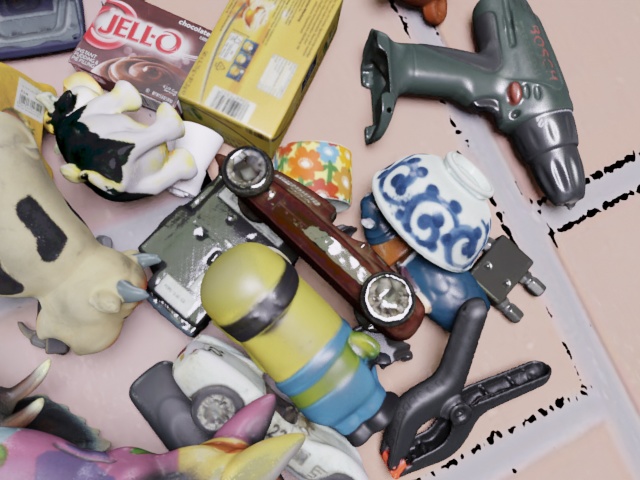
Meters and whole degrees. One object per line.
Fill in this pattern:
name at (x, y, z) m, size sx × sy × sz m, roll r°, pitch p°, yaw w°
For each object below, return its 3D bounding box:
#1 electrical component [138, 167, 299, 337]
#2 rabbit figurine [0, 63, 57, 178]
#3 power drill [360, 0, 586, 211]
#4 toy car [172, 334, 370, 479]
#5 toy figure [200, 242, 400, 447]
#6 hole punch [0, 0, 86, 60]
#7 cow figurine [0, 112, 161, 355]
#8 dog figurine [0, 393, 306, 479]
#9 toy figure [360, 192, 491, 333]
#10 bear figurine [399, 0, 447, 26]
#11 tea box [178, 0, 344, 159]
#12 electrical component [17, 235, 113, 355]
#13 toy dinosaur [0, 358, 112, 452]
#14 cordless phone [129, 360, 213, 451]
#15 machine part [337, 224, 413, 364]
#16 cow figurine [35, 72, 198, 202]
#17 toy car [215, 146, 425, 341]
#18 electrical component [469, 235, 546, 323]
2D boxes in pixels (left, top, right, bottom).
electrical component at (-0.091, 0.019, 0.482) m, size 0.115 × 0.058 × 0.134 m, roll 42°, pitch 78°, yaw 5°
rabbit figurine at (-0.334, -0.090, 0.445) m, size 0.173 × 0.162 × 0.121 m, roll 3°, pitch 90°, yaw 12°
power drill at (0.148, -0.137, 0.529) m, size 0.207 × 0.086 × 0.232 m, roll -4°, pitch 77°, yaw -3°
toy car at (-0.033, 0.151, 0.437) m, size 0.201 × 0.073 × 0.056 m, roll 39°, pitch 88°, yaw -9°
toy figure at (-0.013, 0.077, 0.410) m, size 0.082 × 0.089 × 0.180 m, roll -42°, pitch 91°, yaw -19°
hole punch at (-0.287, -0.237, 0.509) m, size 0.142 × 0.092 × 0.116 m, roll -13°, pitch 50°, yaw -6°
cow figurine at (-0.204, 0.001, 0.393) m, size 0.127 × 0.085 × 0.194 m, roll -19°, pitch 115°, yaw 5°
dog figurine at (-0.120, 0.152, 0.322) m, size 0.219 × 0.108 × 0.191 m, roll -32°, pitch 101°, yaw -16°
toy figure at (0.089, 0.020, 0.501) m, size 0.154 × 0.064 × 0.058 m, roll 48°, pitch 120°, yaw 9°
bear figurine at (0.123, -0.335, 0.542) m, size 0.120 × 0.132 × 0.196 m, roll 18°, pitch 67°, yaw -36°
tea box at (-0.054, -0.174, 0.519) m, size 0.098 × 0.068 × 0.169 m, roll 26°, pitch 76°, yaw -1°
electrical component at (-0.221, 0.049, 0.471) m, size 0.078 × 0.045 × 0.102 m, roll -3°, pitch 80°, yaw -36°
toy dinosaur at (-0.234, 0.276, 0.390) m, size 0.192 × 0.131 × 0.404 m, roll -15°, pitch 87°, yaw -8°
cordless phone at (-0.124, 0.203, 0.440) m, size 0.146 × 0.088 × 0.184 m, roll -39°, pitch 74°, yaw -14°
machine part at (0.040, 0.047, 0.487) m, size 0.039 × 0.084 × 0.139 m, roll -34°, pitch 70°, yaw 21°
cow figurine at (-0.192, -0.088, 0.461) m, size 0.168 × 0.068 × 0.098 m, roll 30°, pitch 53°, yaw 31°
toy car at (-0.001, -0.001, 0.413) m, size 0.202 × 0.089 × 0.053 m, roll 43°, pitch 84°, yaw 11°
electrical component at (0.172, 0.032, 0.525) m, size 0.094 × 0.021 × 0.063 m, roll 44°, pitch 78°, yaw 3°
